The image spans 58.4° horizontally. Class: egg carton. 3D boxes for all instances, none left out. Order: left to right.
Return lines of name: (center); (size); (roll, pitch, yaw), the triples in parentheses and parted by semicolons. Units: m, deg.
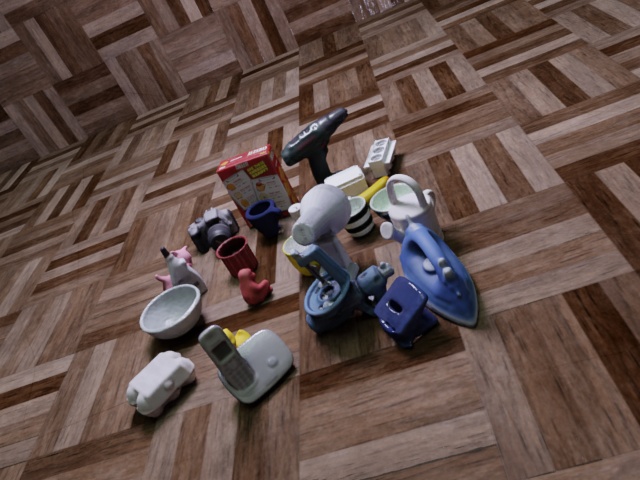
egg carton: (-0.349, 0.316, 1.262); (0.107, 0.070, 0.150); (12, 49, 45)

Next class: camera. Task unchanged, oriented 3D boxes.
camera: (-0.317, -0.023, 1.693); (0.143, 0.101, 0.136); (-26, 32, 1)

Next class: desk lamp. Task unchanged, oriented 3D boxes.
desk lamp: (0.012, 0.005, 1.314); (0.117, 0.214, 0.203); (-10, 36, 25)

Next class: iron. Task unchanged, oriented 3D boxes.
iron: (0.237, 0.052, 1.155); (0.118, 0.142, 0.257); (-27, 32, -1)

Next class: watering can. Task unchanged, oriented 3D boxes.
watering can: (0.204, -0.059, 1.287); (0.100, 0.194, 0.173); (-6, 38, 29)

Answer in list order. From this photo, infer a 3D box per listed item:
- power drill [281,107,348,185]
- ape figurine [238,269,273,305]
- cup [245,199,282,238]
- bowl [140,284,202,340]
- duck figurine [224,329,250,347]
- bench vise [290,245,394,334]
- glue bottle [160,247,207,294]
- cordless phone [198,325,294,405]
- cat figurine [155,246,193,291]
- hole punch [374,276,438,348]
power drill: (0.010, -0.255, 1.688); (0.229, 0.209, 0.075); (-28, 32, -3)
ape figurine: (-0.169, 0.108, 1.409); (0.077, 0.092, 0.076); (12, 49, 45)
cup: (-0.141, -0.055, 1.618); (0.117, 0.095, 0.092); (1, 42, 36)
bowl: (-0.362, 0.193, 1.441); (0.167, 0.075, 0.167); (-18, 33, 13)
duck figurine: (-0.196, 0.232, 1.258); (0.077, 0.086, 0.105); (-4, 39, 32)
bench vise: (0.038, 0.076, 1.188); (0.207, 0.220, 0.121); (-33, 33, -9)
glue bottle: (-0.370, 0.084, 1.508); (0.078, 0.173, 0.037); (-34, 33, -11)
cordless phone: (-0.150, 0.222, 1.146); (0.148, 0.185, 0.093); (-42, 35, -23)
cat figurine: (-0.397, 0.081, 1.585); (0.128, 0.118, 0.067); (-40, 35, -21)
hole punch: (0.163, 0.140, 1.130); (0.101, 0.091, 0.108); (-34, 33, -12)
